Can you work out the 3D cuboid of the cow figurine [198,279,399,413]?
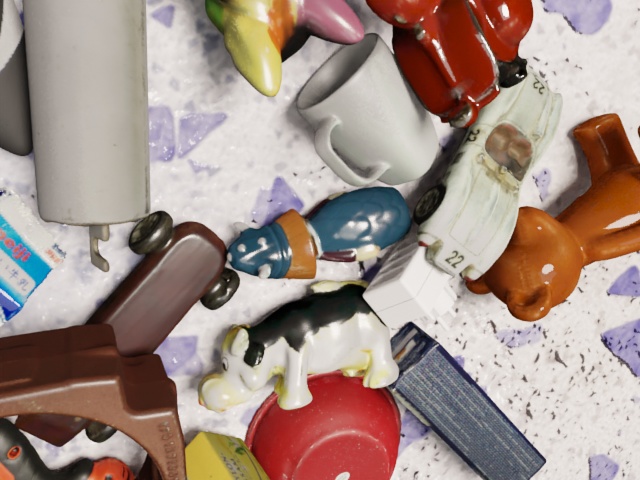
[{"bbox_3d":[-0.023,0.088,0.455,0.167,0.068,0.098,-8,91,-18],"label":"cow figurine"}]

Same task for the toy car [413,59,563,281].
[{"bbox_3d":[0.145,-0.061,0.457,0.073,0.056,0.201,35,73,-20],"label":"toy car"}]

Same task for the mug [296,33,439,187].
[{"bbox_3d":[0.043,-0.086,0.419,0.107,0.081,0.109,41,50,-27],"label":"mug"}]

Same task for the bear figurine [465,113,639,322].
[{"bbox_3d":[0.222,-0.021,0.480,0.196,0.120,0.131,-22,105,-4],"label":"bear figurine"}]

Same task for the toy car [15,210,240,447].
[{"bbox_3d":[-0.152,0.069,0.421,0.202,0.053,0.089,-50,122,-5],"label":"toy car"}]

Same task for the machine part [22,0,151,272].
[{"bbox_3d":[-0.157,-0.098,0.368,0.079,0.079,0.243,-2,105,-16],"label":"machine part"}]

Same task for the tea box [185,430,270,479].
[{"bbox_3d":[-0.114,0.258,0.449,0.169,0.098,0.068,-50,145,-1],"label":"tea box"}]

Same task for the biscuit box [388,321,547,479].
[{"bbox_3d":[0.138,0.171,0.530,0.063,0.059,0.202,-44,110,-3],"label":"biscuit box"}]

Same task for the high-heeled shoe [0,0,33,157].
[{"bbox_3d":[-0.243,-0.155,0.291,0.086,0.145,0.248,-31,108,-6],"label":"high-heeled shoe"}]

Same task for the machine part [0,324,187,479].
[{"bbox_3d":[-0.194,0.164,0.353,0.201,0.087,0.201,-7,109,-22],"label":"machine part"}]

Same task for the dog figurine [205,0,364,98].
[{"bbox_3d":[-0.059,-0.202,0.323,0.108,0.191,0.219,-37,95,-11],"label":"dog figurine"}]

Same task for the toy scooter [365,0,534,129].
[{"bbox_3d":[0.106,-0.147,0.394,0.184,0.075,0.135,-15,83,-43],"label":"toy scooter"}]

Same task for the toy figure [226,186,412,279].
[{"bbox_3d":[0.000,-0.001,0.445,0.154,0.064,0.057,-18,122,-12],"label":"toy figure"}]
